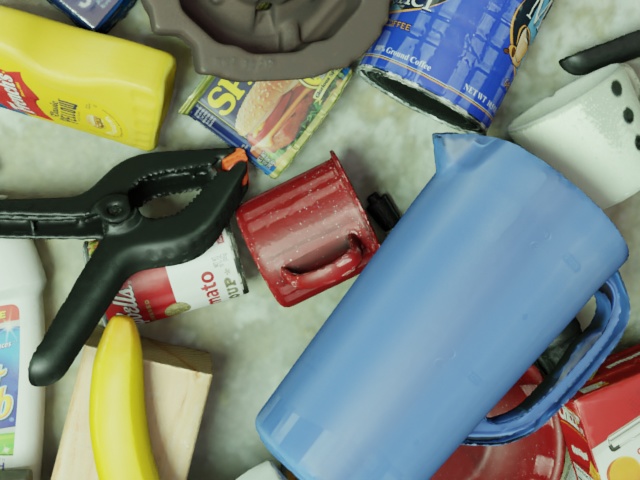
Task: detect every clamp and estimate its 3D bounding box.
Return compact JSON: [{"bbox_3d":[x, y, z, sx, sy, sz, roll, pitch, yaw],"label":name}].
[{"bbox_3d":[-0.143,-0.012,0.706,0.209,0.036,0.165,-35,58,-27],"label":"clamp"},{"bbox_3d":[0.257,-0.158,0.790,0.171,0.039,0.120,20,93,-7],"label":"clamp"}]

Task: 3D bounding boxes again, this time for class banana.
[{"bbox_3d":[-0.107,0.147,0.669,0.070,0.037,0.198,-29,77,13],"label":"banana"}]

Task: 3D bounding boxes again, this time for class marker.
[{"bbox_3d":[0.073,0.015,0.794,0.020,0.020,0.121,-37,97,-2],"label":"marker"}]

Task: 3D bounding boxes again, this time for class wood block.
[{"bbox_3d":[-0.143,0.175,0.748,0.090,0.091,0.206,14,92,-8],"label":"wood block"}]

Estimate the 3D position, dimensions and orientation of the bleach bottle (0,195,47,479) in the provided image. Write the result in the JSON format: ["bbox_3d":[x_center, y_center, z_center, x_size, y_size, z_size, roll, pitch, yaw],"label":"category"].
[{"bbox_3d":[-0.244,0.093,0.747,0.102,0.068,0.251,2,92,-7],"label":"bleach bottle"}]

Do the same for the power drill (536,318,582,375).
[{"bbox_3d":[0.204,-0.010,0.786,0.187,0.057,0.184,-30,96,-3],"label":"power drill"}]

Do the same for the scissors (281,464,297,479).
[{"bbox_3d":[0.012,0.108,0.794,0.096,0.016,0.202,-7,95,-10],"label":"scissors"}]

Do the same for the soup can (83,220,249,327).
[{"bbox_3d":[-0.107,0.020,0.751,0.102,0.068,0.068,-16,96,-5],"label":"soup can"}]

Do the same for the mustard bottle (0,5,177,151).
[{"bbox_3d":[-0.196,-0.117,0.718,0.191,0.096,0.058,16,71,-6],"label":"mustard bottle"}]

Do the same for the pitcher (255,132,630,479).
[{"bbox_3d":[0.080,0.065,0.683,0.149,0.145,0.243,37,86,27],"label":"pitcher"}]

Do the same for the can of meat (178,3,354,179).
[{"bbox_3d":[-0.037,-0.106,0.756,0.084,0.057,0.102,37,90,-9],"label":"can of meat"}]

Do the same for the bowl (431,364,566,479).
[{"bbox_3d":[0.095,0.149,0.780,0.162,0.055,0.162,0,91,-16],"label":"bowl"}]

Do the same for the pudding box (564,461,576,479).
[{"bbox_3d":[0.246,0.157,0.812,0.090,0.039,0.113,18,93,-7],"label":"pudding box"}]

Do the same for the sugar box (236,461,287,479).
[{"bbox_3d":[-0.027,0.234,0.745,0.093,0.048,0.176,-36,128,-4],"label":"sugar box"}]

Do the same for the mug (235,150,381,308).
[{"bbox_3d":[-0.005,0.001,0.740,0.081,0.117,0.093,-26,119,1],"label":"mug"}]

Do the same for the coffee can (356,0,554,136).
[{"bbox_3d":[0.102,-0.157,0.742,0.102,0.103,0.140,27,91,-7],"label":"coffee can"}]

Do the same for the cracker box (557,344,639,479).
[{"bbox_3d":[0.273,0.174,0.761,0.164,0.072,0.214,-20,98,-6],"label":"cracker box"}]
